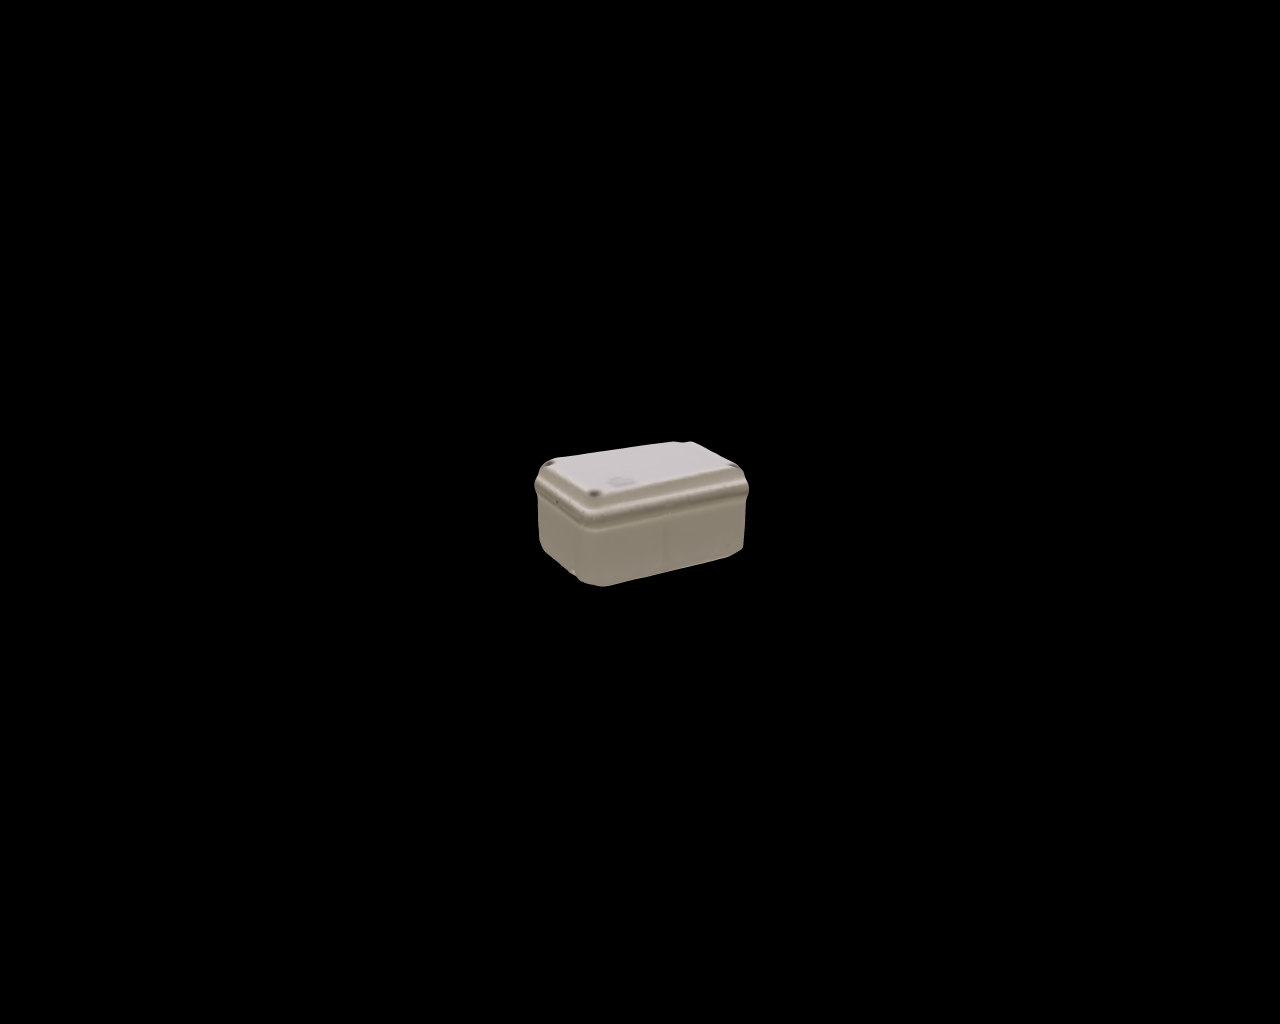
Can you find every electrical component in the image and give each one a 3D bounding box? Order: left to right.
[{"bbox_3d":[0.001,-0.003,0.650,0.113,0.057,0.078,-11,23,-27],"label":"electrical component"}]
